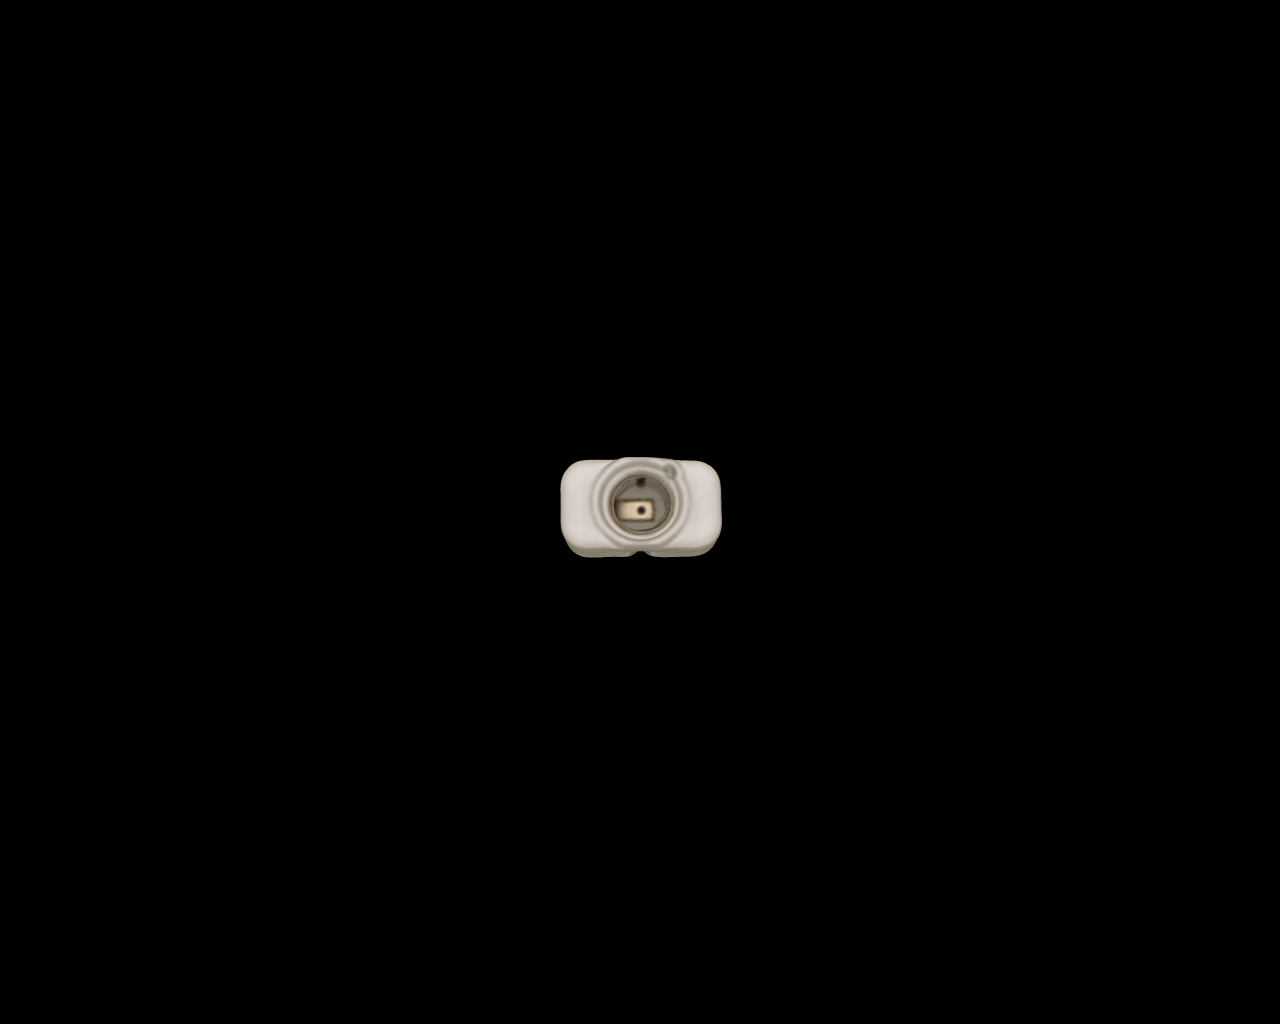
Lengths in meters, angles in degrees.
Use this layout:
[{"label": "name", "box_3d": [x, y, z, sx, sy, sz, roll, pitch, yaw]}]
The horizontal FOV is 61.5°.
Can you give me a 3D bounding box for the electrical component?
[{"label": "electrical component", "box_3d": [0.001, -0.003, 0.650, 0.095, 0.053, 0.059, 0, -9, 0]}]
